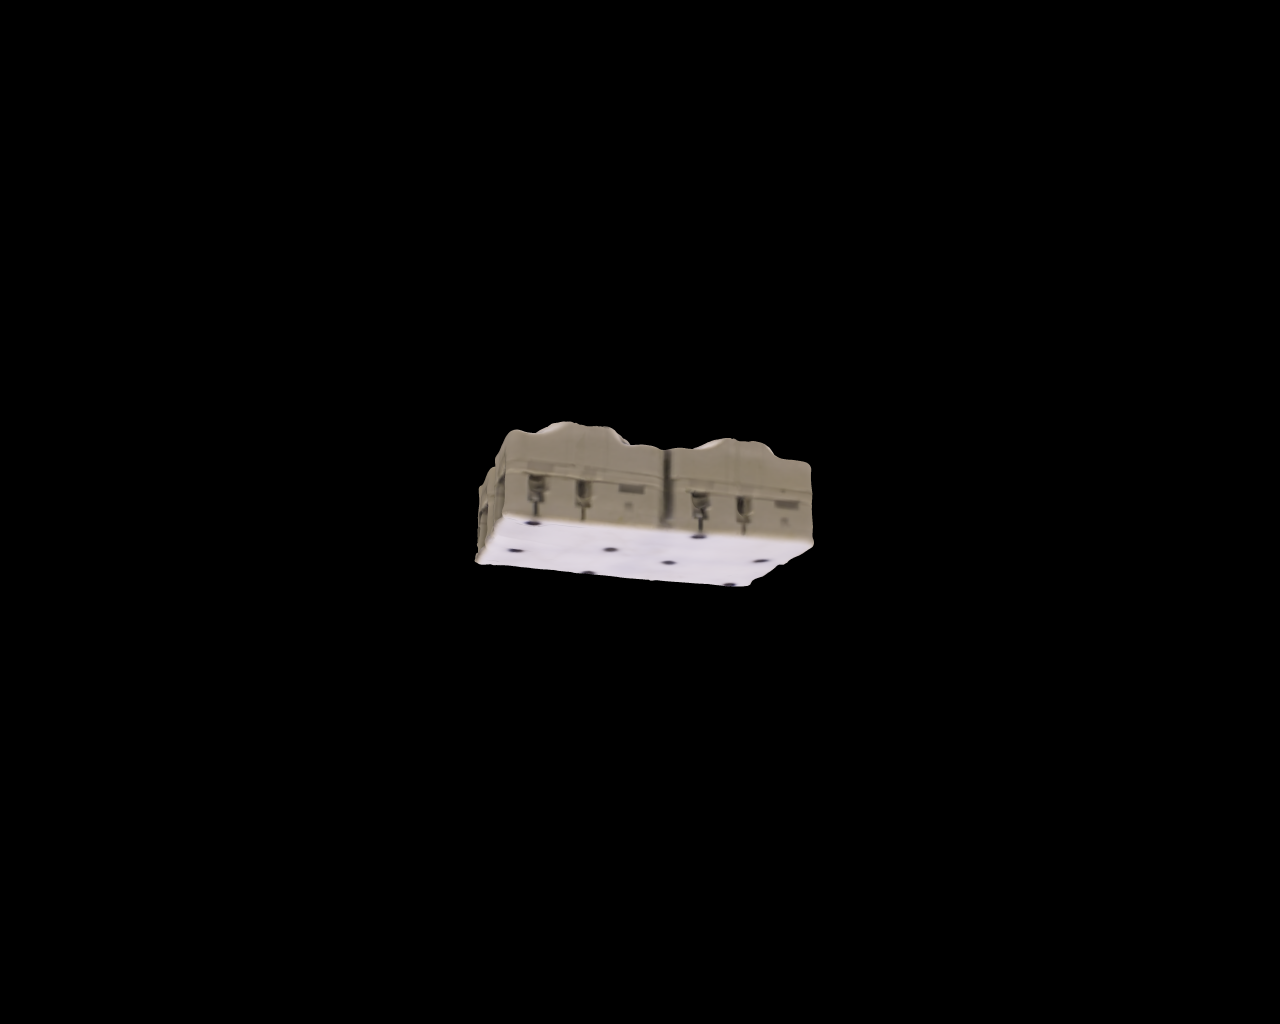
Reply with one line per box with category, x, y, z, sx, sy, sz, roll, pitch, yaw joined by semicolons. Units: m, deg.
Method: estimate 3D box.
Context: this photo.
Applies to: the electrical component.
electrical component;0.001;-0.003;0.650;0.186;0.060;0.105;6;-19;-16
